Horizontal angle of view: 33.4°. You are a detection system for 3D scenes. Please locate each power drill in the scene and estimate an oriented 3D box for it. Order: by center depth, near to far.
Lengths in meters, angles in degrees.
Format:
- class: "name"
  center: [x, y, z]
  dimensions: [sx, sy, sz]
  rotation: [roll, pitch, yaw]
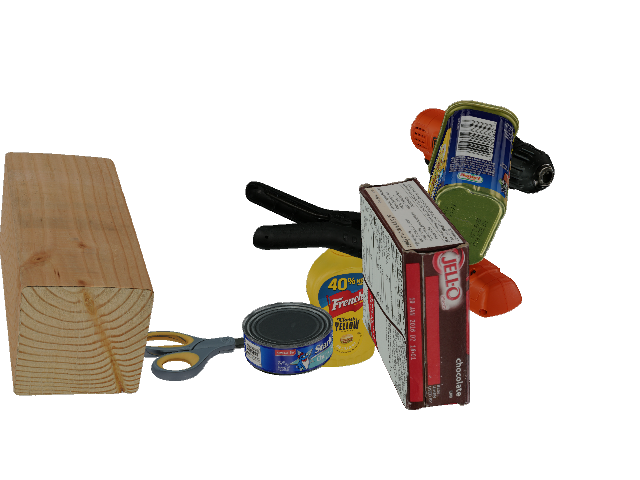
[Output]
- class: "power drill"
  center: [0.157, -0.024, 1.032]
  dimensions: [0.057, 0.188, 0.185]
  rotation: [-16, 27, -25]

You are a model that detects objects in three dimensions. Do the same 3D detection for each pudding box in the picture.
- class: "pudding box"
  center: [0.050, 0.025, 0.577]
  dimensions: [0.039, 0.090, 0.113]
  rotation: [-6, 22, -9]

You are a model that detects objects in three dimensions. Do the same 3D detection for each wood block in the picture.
- class: "wood block"
  center: [-0.192, 0.018, 0.814]
  dimensions: [0.090, 0.091, 0.206]
  rotation: [2, 29, -21]

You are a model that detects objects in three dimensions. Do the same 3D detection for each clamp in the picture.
- class: "clamp"
  center: [0.013, -0.009, 1.196]
  dimensions: [0.210, 0.036, 0.164]
  rotation: [14, 21, -5]

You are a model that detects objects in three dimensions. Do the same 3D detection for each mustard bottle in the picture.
- class: "mustard bottle"
  center: [0.029, 0.069, 1.384]
  dimensions: [0.096, 0.192, 0.058]
  rotation: [-4, 25, -18]

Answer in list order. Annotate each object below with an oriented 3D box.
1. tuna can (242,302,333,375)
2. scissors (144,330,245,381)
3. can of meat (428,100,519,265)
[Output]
- class: "tuna can"
  center: [-0.030, 0.092, 1.007]
  dimensions: [0.086, 0.034, 0.086]
  rotation: [-2, 24, 1]
- class: "scissors"
  center: [-0.110, 0.127, 1.190]
  dimensions: [0.201, 0.016, 0.096]
  rotation: [3, 26, -16]
- class: "can of meat"
  center: [0.112, -0.041, 0.813]
  dimensions: [0.057, 0.084, 0.102]
  rotation: [13, -35, 1]
